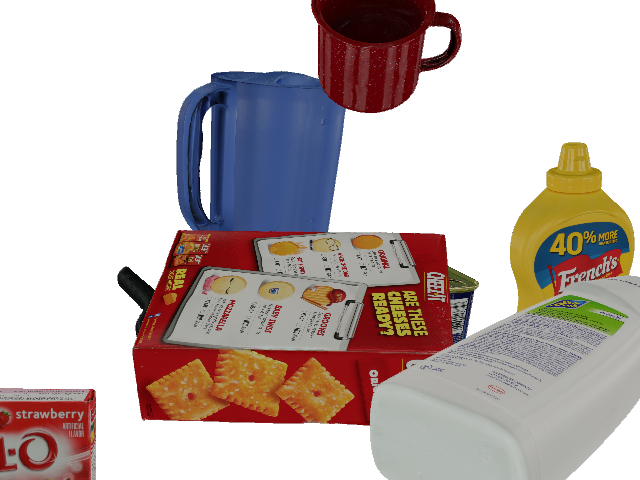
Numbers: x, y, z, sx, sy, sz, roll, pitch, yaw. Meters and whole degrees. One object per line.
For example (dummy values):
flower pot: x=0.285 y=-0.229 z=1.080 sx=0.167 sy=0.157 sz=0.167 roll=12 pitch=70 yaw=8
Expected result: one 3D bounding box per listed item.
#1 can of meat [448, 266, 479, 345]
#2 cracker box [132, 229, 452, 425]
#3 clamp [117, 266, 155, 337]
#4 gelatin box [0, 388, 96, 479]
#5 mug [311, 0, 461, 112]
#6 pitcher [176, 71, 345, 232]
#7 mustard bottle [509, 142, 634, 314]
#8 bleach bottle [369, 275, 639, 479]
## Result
can of meat: x=0.116 y=0.072 z=1.145 sx=0.057 sy=0.084 sz=0.102 roll=-4 pitch=20 yaw=-35
cracker box: x=-0.014 y=0.061 z=0.780 sx=0.214 sy=0.072 sz=0.164 roll=1 pitch=30 yaw=4
clamp: x=-0.148 y=0.073 z=1.145 sx=0.120 sy=0.039 sz=0.171 roll=-16 pitch=39 yaw=-9
gelatin box: x=-0.158 y=0.112 z=0.534 sx=0.089 sy=0.073 sz=0.030 roll=1 pitch=6 yaw=-4
mug: x=0.051 y=-0.155 z=0.831 sx=0.117 sy=0.093 sz=0.081 roll=-2 pitch=-35 yaw=-2
pitcher: x=-0.057 y=-0.042 z=1.034 sx=0.149 sy=0.243 sz=0.145 roll=6 pitch=13 yaw=5
mustard bottle: x=0.194 y=0.020 z=0.821 sx=0.096 sy=0.192 sz=0.058 roll=-6 pitch=16 yaw=-12
bleach bottle: x=0.144 y=0.074 z=0.610 sx=0.103 sy=0.068 sz=0.250 roll=19 pitch=29 yaw=41
